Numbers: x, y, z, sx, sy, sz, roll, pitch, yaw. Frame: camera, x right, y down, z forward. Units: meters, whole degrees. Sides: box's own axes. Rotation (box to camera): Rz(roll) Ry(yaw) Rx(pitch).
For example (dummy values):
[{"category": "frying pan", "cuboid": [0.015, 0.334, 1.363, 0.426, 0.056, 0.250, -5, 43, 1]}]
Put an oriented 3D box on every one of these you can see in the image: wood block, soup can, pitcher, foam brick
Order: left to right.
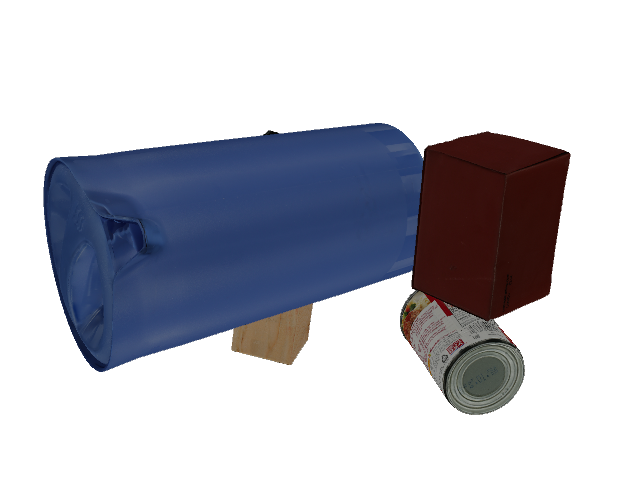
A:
[{"category": "pitcher", "cuboid": [-0.054, -0.006, 0.709, 0.242, 0.145, 0.149, -12, 38, -27]}, {"category": "wood block", "cuboid": [-0.057, 0.050, 1.450, 0.090, 0.206, 0.090, 12, 22, 10]}, {"category": "soup can", "cuboid": [0.112, 0.083, 0.847, 0.068, 0.068, 0.102, 0, 25, -17]}, {"category": "foam brick", "cuboid": [0.083, -0.009, 0.527, 0.052, 0.078, 0.051, -17, 30, -41]}]

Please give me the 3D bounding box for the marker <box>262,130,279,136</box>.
[{"category": "marker", "cuboid": [-0.082, -0.070, 1.018, 0.121, 0.020, 0.020, -40, 24, -31]}]
